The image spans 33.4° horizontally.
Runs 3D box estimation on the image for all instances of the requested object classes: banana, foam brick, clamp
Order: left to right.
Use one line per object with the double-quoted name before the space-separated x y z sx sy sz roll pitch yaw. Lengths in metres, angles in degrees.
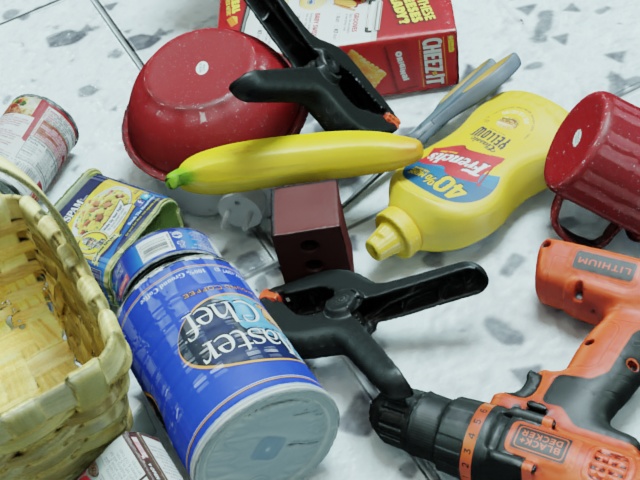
"banana" -0.023 -0.056 0.805 0.197 0.037 0.070 -10 23 -15
"clamp" -0.009 -0.142 0.856 0.036 0.209 0.164 -30 56 28
"foam brick" -0.005 0.001 0.801 0.053 0.078 0.051 -9 47 6
"clamp" 0.021 0.060 0.735 0.172 0.039 0.120 -5 30 36

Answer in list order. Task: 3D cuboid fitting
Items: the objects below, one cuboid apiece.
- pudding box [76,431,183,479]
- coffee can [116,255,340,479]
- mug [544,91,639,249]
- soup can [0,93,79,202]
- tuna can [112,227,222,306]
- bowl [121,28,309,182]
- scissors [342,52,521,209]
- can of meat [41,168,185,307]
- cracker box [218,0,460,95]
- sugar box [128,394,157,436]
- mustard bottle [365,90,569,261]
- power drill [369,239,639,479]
"pudding box" -0.125 0.186 0.646 0.113 0.039 0.090 -48 54 8
"coffee can" -0.065 0.091 0.710 0.102 0.103 0.140 -27 47 -14
"mug" 0.212 -0.046 0.778 0.081 0.117 0.093 25 22 -12
"soup can" -0.263 -0.070 0.934 0.069 0.068 0.102 7 49 18
"tuna can" -0.109 0.033 0.788 0.086 0.086 0.034 -23 45 -10
"bowl" -0.091 -0.122 0.868 0.162 0.055 0.162 -6 53 8
"scissors" 0.098 -0.096 0.880 0.201 0.016 0.096 -46 11 -30
"can of meat" -0.170 -0.001 0.856 0.084 0.057 0.102 18 54 25
"cracker box" 0.014 -0.202 0.997 0.214 0.072 0.164 -7 47 5
"sugar box" -0.212 0.125 0.753 0.176 0.048 0.093 23 56 26
"mustard bottle" 0.111 -0.043 0.830 0.191 0.058 0.096 -36 46 -20
"power drill" 0.146 0.086 0.702 0.185 0.057 0.187 16 54 26
